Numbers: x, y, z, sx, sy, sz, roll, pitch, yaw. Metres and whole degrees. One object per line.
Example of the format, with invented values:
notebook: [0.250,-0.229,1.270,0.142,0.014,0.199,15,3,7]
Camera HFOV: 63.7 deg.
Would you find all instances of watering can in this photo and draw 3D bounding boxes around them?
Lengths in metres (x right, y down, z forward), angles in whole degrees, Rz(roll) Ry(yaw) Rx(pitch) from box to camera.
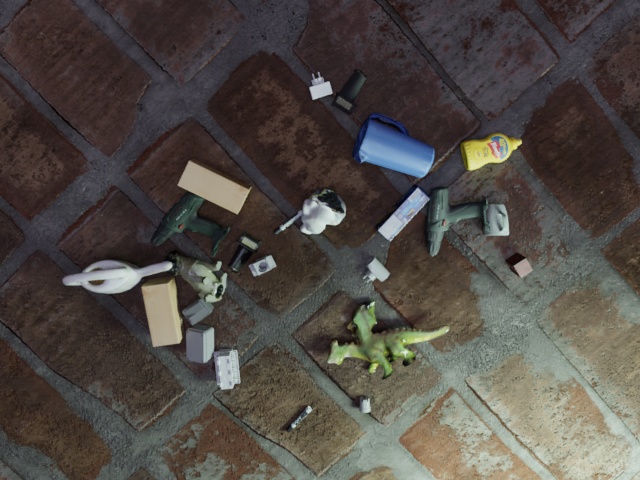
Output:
watering can: [-0.614,0.110,1.620,0.348,0.104,0.223,-7,-6,-1]

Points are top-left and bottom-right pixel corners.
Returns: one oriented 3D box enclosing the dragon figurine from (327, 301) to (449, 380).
dragon figurine: [0.208,0.321,1.756,0.242,0.410,0.122,55,2,-2]

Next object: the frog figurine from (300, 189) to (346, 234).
frog figurine: [0.005,-0.085,1.689,0.137,0.126,0.156,16,-43,-15]
